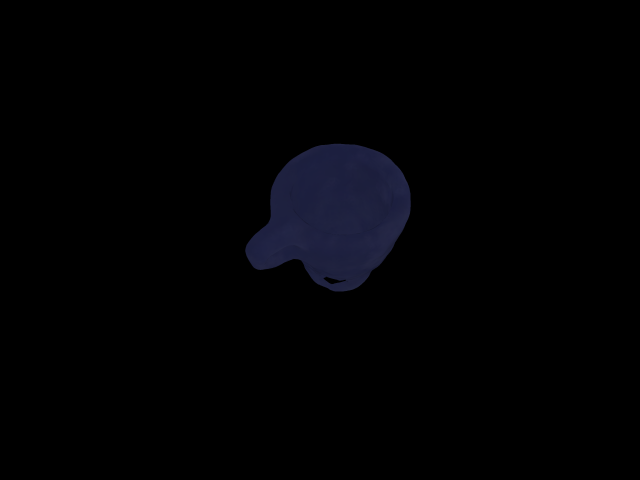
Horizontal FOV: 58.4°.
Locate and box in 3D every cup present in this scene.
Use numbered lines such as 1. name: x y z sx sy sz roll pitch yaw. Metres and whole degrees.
1. cup: 0.004 0.001 0.400 0.118 0.095 0.091 -33 61 -20
